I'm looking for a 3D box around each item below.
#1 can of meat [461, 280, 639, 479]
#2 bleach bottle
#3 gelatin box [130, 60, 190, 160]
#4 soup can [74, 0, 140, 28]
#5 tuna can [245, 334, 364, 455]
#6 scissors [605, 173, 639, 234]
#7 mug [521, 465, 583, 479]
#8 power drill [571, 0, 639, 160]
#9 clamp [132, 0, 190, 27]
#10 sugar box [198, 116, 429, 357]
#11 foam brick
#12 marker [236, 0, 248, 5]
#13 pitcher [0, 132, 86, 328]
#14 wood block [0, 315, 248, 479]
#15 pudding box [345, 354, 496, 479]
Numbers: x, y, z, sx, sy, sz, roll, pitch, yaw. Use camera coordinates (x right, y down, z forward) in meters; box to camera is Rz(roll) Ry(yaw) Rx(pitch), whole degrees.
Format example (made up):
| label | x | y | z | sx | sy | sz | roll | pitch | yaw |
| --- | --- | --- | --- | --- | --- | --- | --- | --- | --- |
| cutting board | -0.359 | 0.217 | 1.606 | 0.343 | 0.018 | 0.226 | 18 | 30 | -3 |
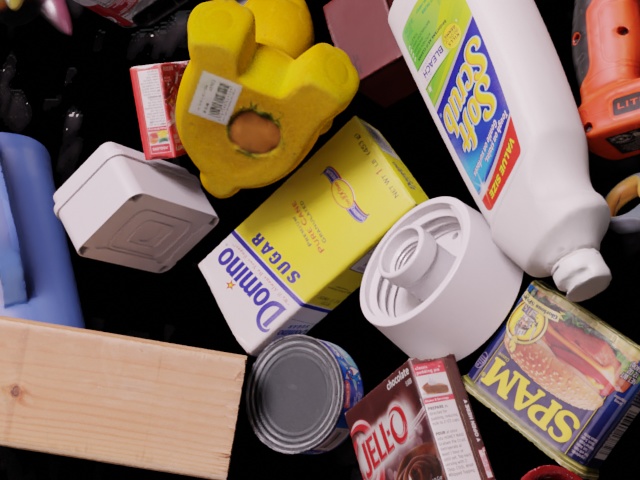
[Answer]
| label | x | y | z | sx | sy | sz | roll | pitch | yaw |
| --- | --- | --- | --- | --- | --- | --- | --- | --- | --- |
| can of meat | 0.152 | 0.085 | 0.665 | 0.102 | 0.057 | 0.084 | 38 | 98 | 35 |
| bleach bottle | 0.123 | -0.078 | 0.674 | 0.103 | 0.068 | 0.251 | -54 | 45 | 44 |
| gelatin box | -0.116 | -0.107 | 0.860 | 0.030 | 0.089 | 0.073 | -5 | 100 | 17 |
| soup can | -0.198 | -0.240 | 0.954 | 0.069 | 0.102 | 0.068 | -9 | 74 | 32 |
| tuna can | -0.011 | 0.114 | 0.780 | 0.086 | 0.033 | 0.086 | -9 | 73 | 32 |
| scissors | 0.205 | -0.020 | 0.593 | 0.096 | 0.201 | 0.016 | -39 | 98 | 9 |
| mug | 0.125 | 0.191 | 0.623 | 0.082 | 0.117 | 0.093 | -36 | 44 | 43 |
| power drill | 0.218 | -0.157 | 0.683 | 0.185 | 0.057 | 0.187 | -19 | 65 | 33 |
| clamp | -0.073 | -0.244 | 0.910 | 0.165 | 0.036 | 0.210 | 26 | 94 | 33 |
| sugar box | -0.005 | 0.001 | 0.798 | 0.176 | 0.048 | 0.093 | -42 | 59 | 17 |
| foam brick | 0.044 | -0.149 | 0.799 | 0.053 | 0.051 | 0.078 | -27 | 64 | 27 |
| marker | -0.015 | -0.210 | 0.852 | 0.121 | 0.020 | 0.020 | -29 | 62 | 5 |
| pitcher | -0.271 | 0.033 | 0.913 | 0.145 | 0.149 | 0.243 | -29 | 67 | 19 |
| wood block | -0.161 | 0.113 | 0.784 | 0.206 | 0.090 | 0.091 | 10 | 83 | -2 |
| pudding box | 0.062 | 0.135 | 0.691 | 0.114 | 0.039 | 0.090 | -50 | 51 | 54 |
